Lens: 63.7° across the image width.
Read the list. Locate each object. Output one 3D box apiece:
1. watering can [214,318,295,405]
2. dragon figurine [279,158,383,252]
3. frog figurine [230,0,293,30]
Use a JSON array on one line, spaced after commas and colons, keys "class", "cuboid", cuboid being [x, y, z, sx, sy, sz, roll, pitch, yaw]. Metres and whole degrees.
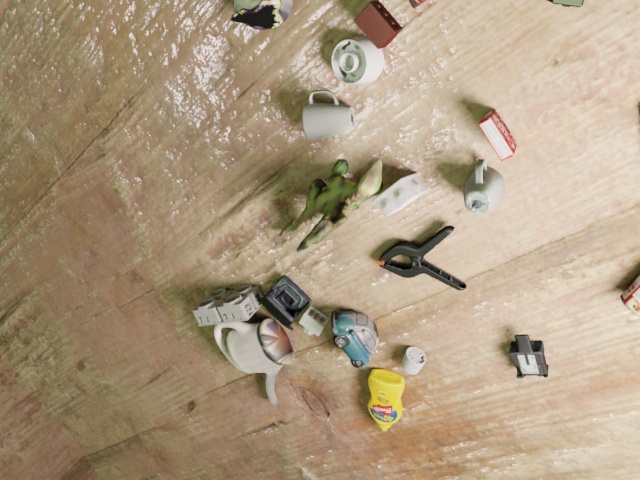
[{"class": "watering can", "cuboid": [-0.167, 0.352, 1.525, 0.222, 0.106, 0.343, -23, 113, 33]}, {"class": "dragon figurine", "cuboid": [0.004, -0.058, 1.158, 0.122, 0.247, 0.404, 47, 123, -8]}, {"class": "frog figurine", "cuboid": [-0.124, -0.535, 1.093, 0.136, 0.122, 0.161, -17, 70, 40]}]
